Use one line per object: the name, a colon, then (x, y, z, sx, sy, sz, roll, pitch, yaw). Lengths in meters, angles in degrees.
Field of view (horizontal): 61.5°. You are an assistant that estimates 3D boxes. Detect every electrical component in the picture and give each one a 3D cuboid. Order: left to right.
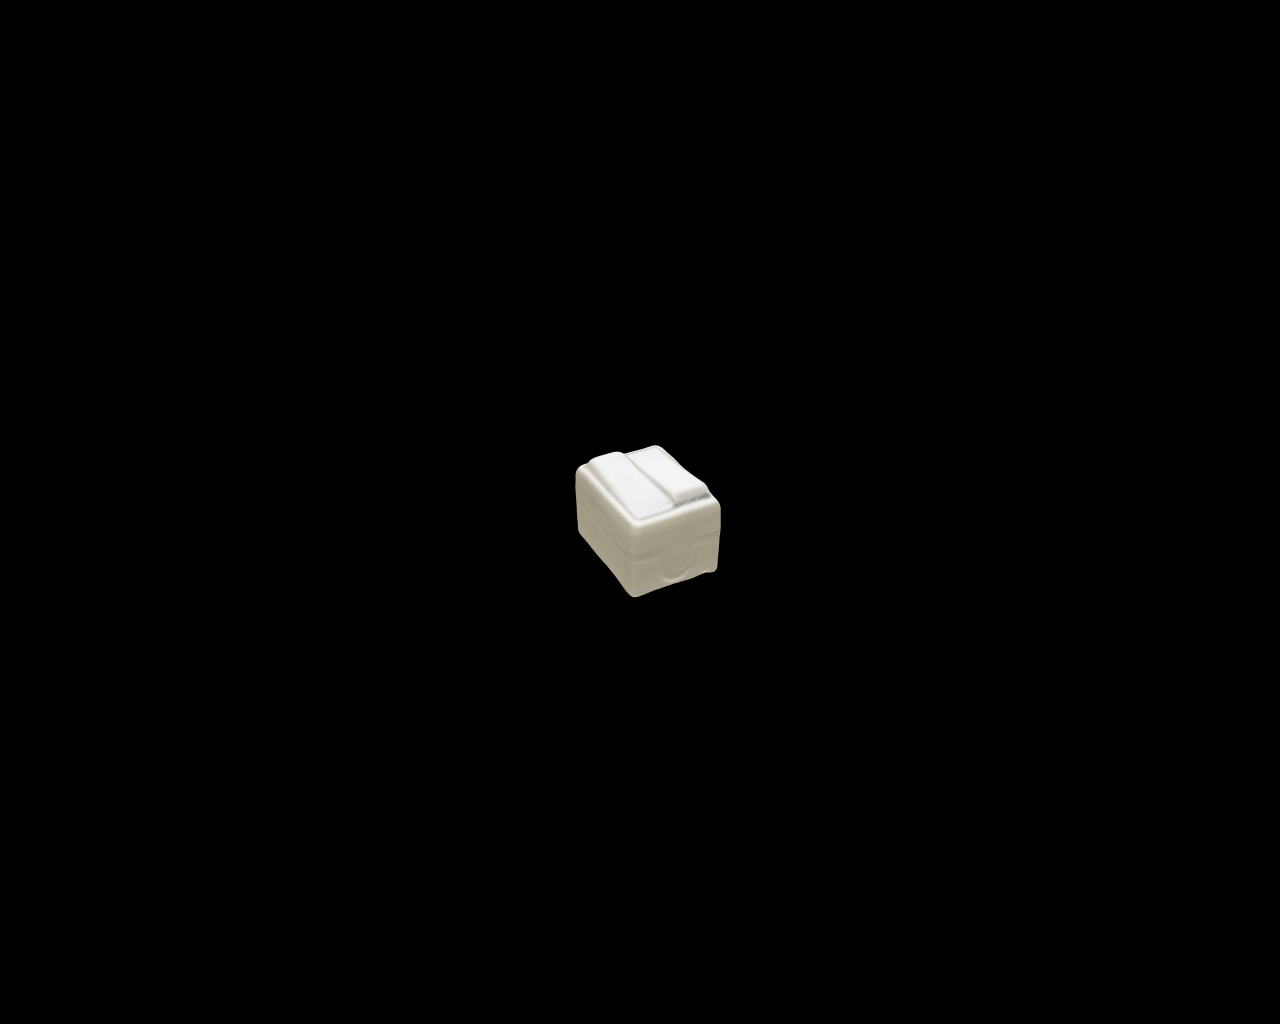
electrical component: (0.001, -0.003, 0.650, 0.062, 0.061, 0.096, -16, 37, -22)
